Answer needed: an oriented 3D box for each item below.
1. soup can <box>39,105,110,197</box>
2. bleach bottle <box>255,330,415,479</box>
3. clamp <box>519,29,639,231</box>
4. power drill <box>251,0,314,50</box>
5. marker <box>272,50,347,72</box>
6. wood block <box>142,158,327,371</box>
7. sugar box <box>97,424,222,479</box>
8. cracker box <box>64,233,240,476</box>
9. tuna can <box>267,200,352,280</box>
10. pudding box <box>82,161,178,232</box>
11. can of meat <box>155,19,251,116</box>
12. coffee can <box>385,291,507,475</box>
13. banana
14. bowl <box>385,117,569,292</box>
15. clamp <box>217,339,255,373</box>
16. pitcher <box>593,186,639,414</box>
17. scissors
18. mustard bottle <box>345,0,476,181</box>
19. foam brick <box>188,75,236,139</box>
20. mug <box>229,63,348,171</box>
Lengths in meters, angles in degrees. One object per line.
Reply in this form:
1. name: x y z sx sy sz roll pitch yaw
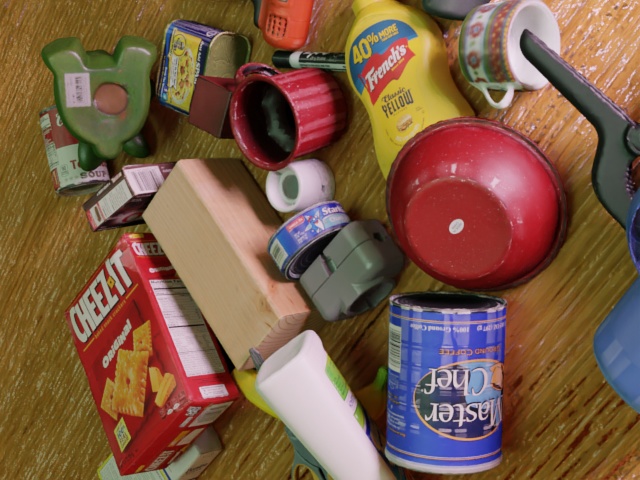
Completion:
1. soup can: -0.297 -0.110 1.292 0.069 0.068 0.102 -18 83 41
2. bleach bottle: 0.041 0.205 0.985 0.068 0.102 0.251 -37 96 8
3. clamp: 0.241 -0.084 0.819 0.165 0.036 0.210 -2 99 25
4. power drill: -0.079 -0.298 1.060 0.188 0.057 0.184 21 112 24
5. marker: -0.002 -0.177 1.056 0.121 0.020 0.020 11 101 41
6. wood block: -0.084 0.020 1.101 0.091 0.090 0.206 -51 63 33
7. sugar box: -0.189 0.257 1.246 0.176 0.048 0.093 -48 62 30
8. cracker box: -0.191 0.123 1.164 0.164 0.071 0.214 -46 59 36
9. tuna can: -0.007 0.001 1.033 0.086 0.085 0.034 -49 64 33
10. pudding box: -0.190 -0.049 1.173 0.090 0.113 0.039 -35 72 39
11. can of meat: -0.128 -0.180 1.143 0.084 0.057 0.102 26 110 39
12. coffee can: 0.109 0.121 0.929 0.103 0.102 0.140 6 98 41
13. banana: -0.005 0.159 1.070 0.198 0.037 0.069 -6 94 34
14. bowl: 0.123 -0.019 0.896 0.162 0.055 0.162 10 116 20
15. clamp: -0.117 0.112 1.173 0.172 0.039 0.120 33 119 34
16. pitcher: 0.291 0.017 0.738 0.149 0.144 0.243 54 128 29
17. scissors: -0.006 0.194 1.049 0.096 0.016 0.202 2 119 29
18. mustard bottle: 0.073 -0.153 0.966 0.096 0.058 0.191 -29 75 38
19. foam brick: -0.088 -0.135 1.097 0.053 0.078 0.051 31 112 36
20. mug: -0.035 -0.129 1.037 0.117 0.081 0.093 47 133 19
